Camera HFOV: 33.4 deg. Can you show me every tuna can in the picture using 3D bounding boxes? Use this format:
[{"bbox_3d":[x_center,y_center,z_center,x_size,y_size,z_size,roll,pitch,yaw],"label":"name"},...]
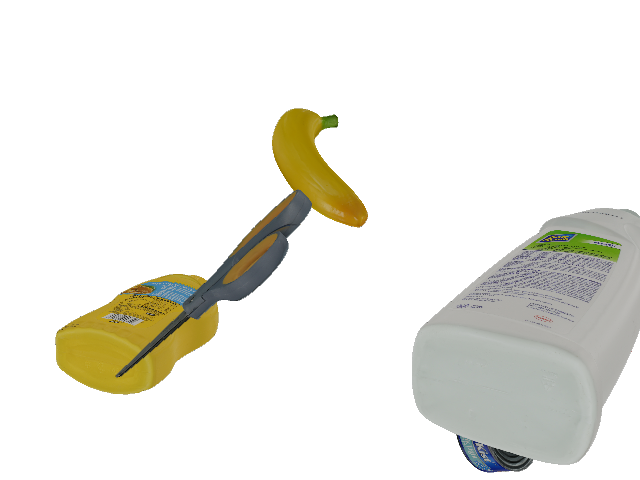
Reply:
[{"bbox_3d":[0.155,0.160,0.936,0.034,0.086,0.085,-16,-11,42],"label":"tuna can"}]

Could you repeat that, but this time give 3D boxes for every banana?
[{"bbox_3d":[-0.006,-0.072,0.930,0.069,0.037,0.198,-1,33,-7],"label":"banana"}]

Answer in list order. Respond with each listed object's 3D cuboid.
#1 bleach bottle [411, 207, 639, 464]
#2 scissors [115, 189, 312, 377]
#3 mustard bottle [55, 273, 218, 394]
[{"bbox_3d":[0.150,0.035,0.626,0.103,0.068,0.250,12,26,29],"label":"bleach bottle"},{"bbox_3d":[-0.078,0.045,0.715,0.016,0.202,0.096,42,13,-13],"label":"scissors"},{"bbox_3d":[-0.146,0.073,0.958,0.096,0.058,0.191,9,20,19],"label":"mustard bottle"}]
